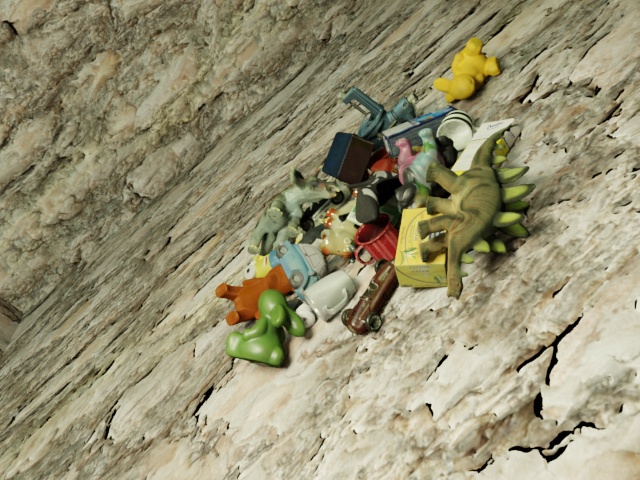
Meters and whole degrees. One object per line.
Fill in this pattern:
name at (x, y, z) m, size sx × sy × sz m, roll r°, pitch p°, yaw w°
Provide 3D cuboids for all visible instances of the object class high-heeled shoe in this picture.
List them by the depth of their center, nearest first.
high-heeled shoe at (0.148, -0.095, 1.208) m, size 0.145 × 0.086 × 0.249 m, roll -5°, pitch 27°, yaw -7°

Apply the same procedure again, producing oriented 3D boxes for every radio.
radio at (0.076, -0.231, 1.517) m, size 0.230 × 0.073 × 0.131 m, roll -132°, pitch 63°, yaw -73°

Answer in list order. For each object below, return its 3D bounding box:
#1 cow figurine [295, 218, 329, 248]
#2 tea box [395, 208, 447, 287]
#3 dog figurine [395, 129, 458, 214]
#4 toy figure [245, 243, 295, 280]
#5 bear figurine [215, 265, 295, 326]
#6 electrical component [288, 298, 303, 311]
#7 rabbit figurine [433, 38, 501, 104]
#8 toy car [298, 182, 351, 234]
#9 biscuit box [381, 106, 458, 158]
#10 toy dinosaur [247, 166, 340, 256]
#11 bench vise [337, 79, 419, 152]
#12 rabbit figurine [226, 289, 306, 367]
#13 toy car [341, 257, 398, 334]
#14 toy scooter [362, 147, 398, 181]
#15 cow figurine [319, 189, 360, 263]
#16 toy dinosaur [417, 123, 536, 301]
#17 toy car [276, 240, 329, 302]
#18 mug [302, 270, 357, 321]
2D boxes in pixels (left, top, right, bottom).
cow figurine at (-0.003, -0.005, 1.386) m, size 0.167 × 0.098 × 0.068 m, roll -52°, pitch 21°, yaw -17°
tea box at (0.209, 0.012, 1.071) m, size 0.098 × 0.068 × 0.170 m, roll -5°, pitch 40°, yaw 19°
dog figurine at (0.244, -0.130, 1.240) m, size 0.109 × 0.191 × 0.219 m, roll -10°, pitch 76°, yaw 43°
toy figure at (-0.122, 0.075, 1.452) m, size 0.180 × 0.089 × 0.082 m, roll -24°, pitch 14°, yaw 16°
bear figurine at (-0.147, 0.127, 1.364) m, size 0.196 × 0.132 × 0.120 m, roll -35°, pitch 66°, yaw 26°
electrical component at (-0.068, 0.169, 1.302) m, size 0.094 × 0.021 × 0.063 m, roll -17°, pitch 36°, yaw 42°
rabbit figurine at (0.391, -0.444, 1.469) m, size 0.162 × 0.121 × 0.173 m, roll -22°, pitch 33°, yaw 44°
toy car at (0.002, -0.090, 1.554) m, size 0.202 × 0.056 × 0.074 m, roll -44°, pitch 32°, yaw 1°
biscuit box at (0.266, -0.284, 1.403) m, size 0.203 × 0.062 × 0.059 m, roll -22°, pitch 29°, yaw -3°
toy dinosaur at (-0.108, -0.067, 1.513) m, size 0.405 × 0.131 × 0.192 m, roll -41°, pitch 21°, yaw 47°
bench vise at (0.164, -0.371, 1.561) m, size 0.223 × 0.240 × 0.129 m, roll -38°, pitch 26°, yaw 47°
rabbit figurine at (-0.116, 0.187, 1.190) m, size 0.159 × 0.121 × 0.170 m, roll -10°, pitch 61°, yaw 48°
toy car at (0.117, 0.106, 1.110) m, size 0.089 × 0.053 × 0.202 m, roll -1°, pitch 49°, yaw 57°
toy scooter at (0.174, -0.199, 1.456) m, size 0.135 × 0.075 × 0.184 m, roll -46°, pitch 22°, yaw -6°
cow figurine at (0.074, -0.028, 1.313) m, size 0.127 × 0.085 × 0.195 m, roll 39°, pitch 61°, yaw 23°
toy dinosaur at (0.299, -0.080, 1.021) m, size 0.199 × 0.104 × 0.471 m, roll 6°, pitch 51°, yaw 17°
toy car at (-0.033, 0.066, 1.283) m, size 0.103 × 0.109 × 0.162 m, roll -26°, pitch 62°, yaw -3°
mug at (0.029, 0.118, 1.181) m, size 0.107 × 0.080 × 0.110 m, roll -40°, pitch 20°, yaw -12°
